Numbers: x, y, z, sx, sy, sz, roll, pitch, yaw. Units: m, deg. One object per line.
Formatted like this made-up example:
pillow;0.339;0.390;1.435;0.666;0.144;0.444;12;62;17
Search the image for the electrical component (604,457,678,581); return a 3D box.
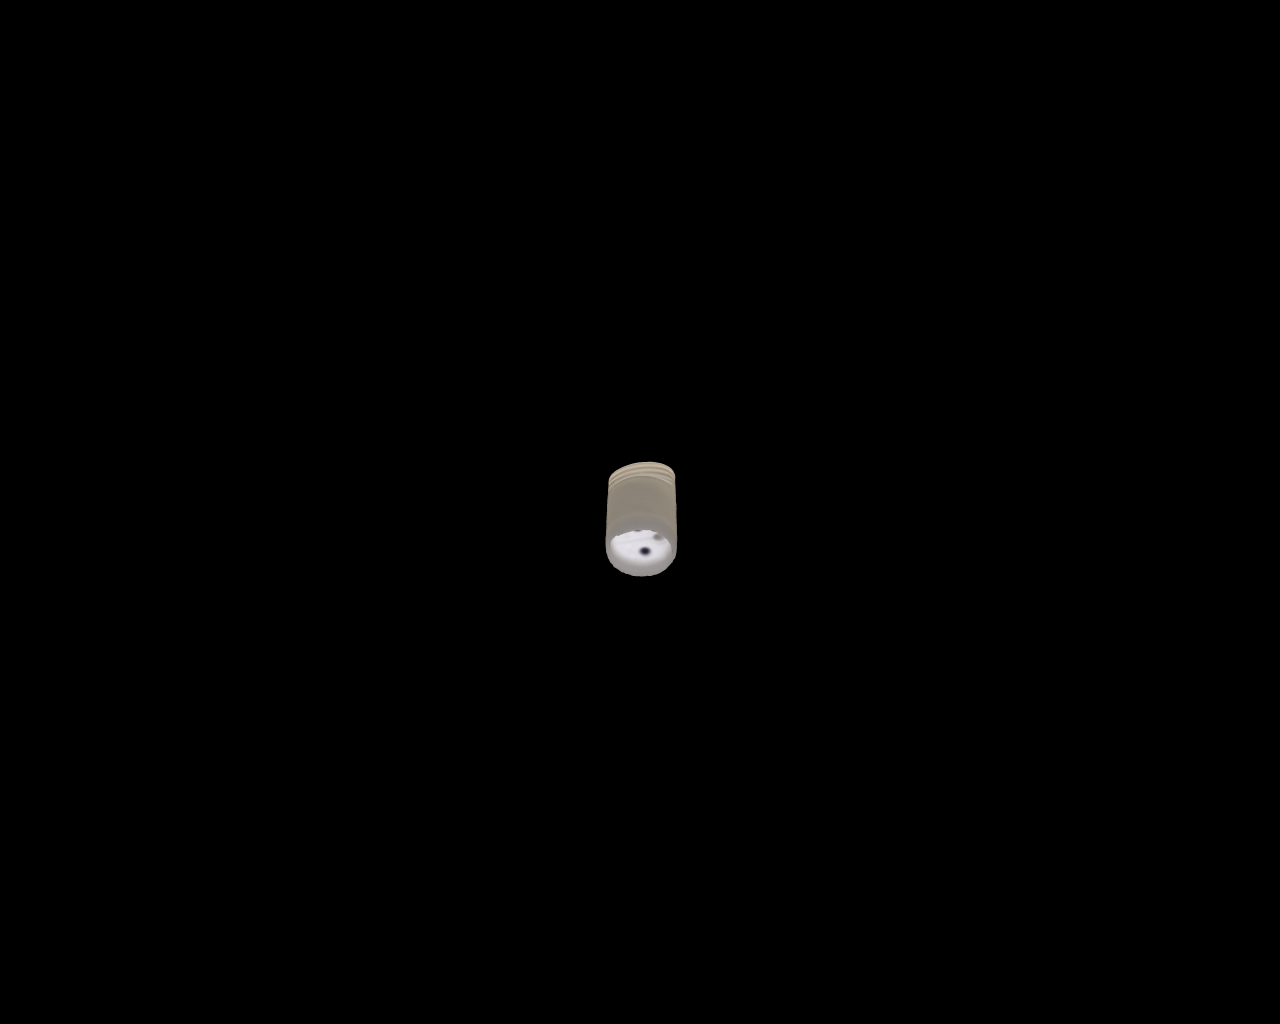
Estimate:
electrical component;0.001;-0.003;0.650;0.043;0.043;0.081;0;43;0
